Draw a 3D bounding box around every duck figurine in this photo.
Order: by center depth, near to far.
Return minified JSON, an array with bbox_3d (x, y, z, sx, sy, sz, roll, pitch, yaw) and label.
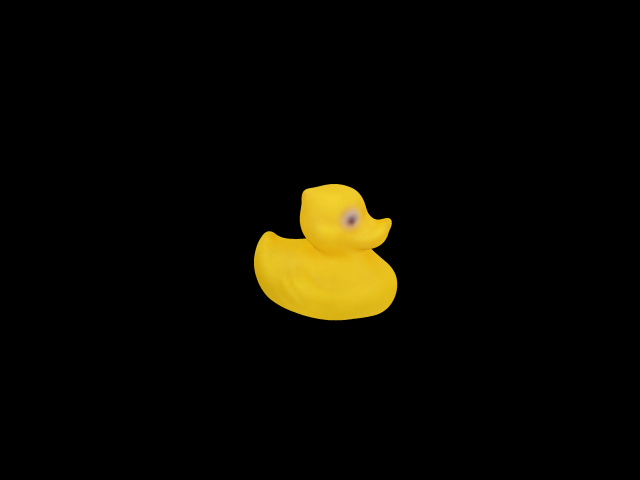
[{"bbox_3d":[0.004,0.001,0.400,0.104,0.086,0.077,8,32,14],"label":"duck figurine"}]
